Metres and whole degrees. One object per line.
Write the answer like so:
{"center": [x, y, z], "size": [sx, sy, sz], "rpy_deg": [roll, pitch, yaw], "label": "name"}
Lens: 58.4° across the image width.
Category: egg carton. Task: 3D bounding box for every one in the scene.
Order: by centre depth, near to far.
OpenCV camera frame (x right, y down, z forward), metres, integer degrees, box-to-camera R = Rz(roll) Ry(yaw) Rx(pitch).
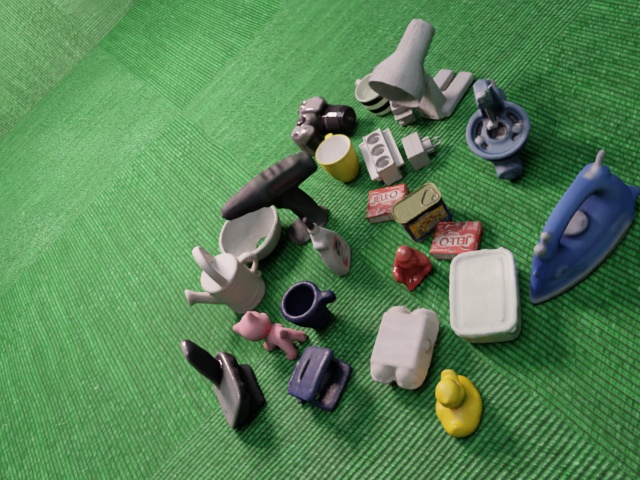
{"center": [0.153, 0.192, 1.028], "size": [0.107, 0.070, 0.150], "rpy_deg": [1, 61, 34], "label": "egg carton"}

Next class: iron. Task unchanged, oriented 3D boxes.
{"center": [0.415, -0.022, 0.952], "size": [0.118, 0.142, 0.258], "rpy_deg": [31, 80, 43], "label": "iron"}

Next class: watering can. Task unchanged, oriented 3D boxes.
{"center": [-0.218, 0.086, 1.262], "size": [0.100, 0.195, 0.173], "rpy_deg": [25, 76, 42], "label": "watering can"}

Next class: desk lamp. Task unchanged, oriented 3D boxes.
{"center": [0.221, -0.363, 1.268], "size": [0.117, 0.214, 0.203], "rpy_deg": [24, 75, 42], "label": "desk lamp"}

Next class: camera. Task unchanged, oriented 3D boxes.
{"center": [0.011, -0.298, 1.441], "size": [0.136, 0.101, 0.143], "rpy_deg": [8, 65, 37], "label": "camera"}

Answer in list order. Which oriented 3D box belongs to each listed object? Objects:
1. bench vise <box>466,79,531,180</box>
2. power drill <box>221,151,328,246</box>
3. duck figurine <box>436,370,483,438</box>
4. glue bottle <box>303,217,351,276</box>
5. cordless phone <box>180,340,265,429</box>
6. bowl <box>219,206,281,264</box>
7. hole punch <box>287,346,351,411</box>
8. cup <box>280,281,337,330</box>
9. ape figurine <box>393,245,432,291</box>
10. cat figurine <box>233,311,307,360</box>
{"center": [0.324, -0.246, 1.114], "size": [0.121, 0.220, 0.207], "rpy_deg": [-30, 48, 13], "label": "bench vise"}
{"center": [-0.080, -0.081, 1.276], "size": [0.229, 0.209, 0.075], "rpy_deg": [-44, 46, 0], "label": "power drill"}
{"center": [0.216, 0.261, 0.927], "size": [0.077, 0.086, 0.104], "rpy_deg": [-14, 53, 25], "label": "duck figurine"}
{"center": [0.011, 0.004, 1.181], "size": [0.037, 0.174, 0.078], "rpy_deg": [-16, 52, 24], "label": "glue bottle"}
{"center": [-0.206, 0.278, 1.127], "size": [0.094, 0.186, 0.147], "rpy_deg": [-42, 46, 2], "label": "cordless phone"}
{"center": [-0.154, -0.007, 1.367], "size": [0.167, 0.075, 0.167], "rpy_deg": [-17, 52, 23], "label": "bowl"}
{"center": [-0.013, 0.257, 1.079], "size": [0.100, 0.091, 0.109], "rpy_deg": [10, 66, 38], "label": "hole punch"}
{"center": [-0.007, 0.137, 1.155], "size": [0.117, 0.095, 0.091], "rpy_deg": [-19, 51, 22], "label": "cup"}
{"center": [0.171, 0.043, 1.103], "size": [0.077, 0.092, 0.076], "rpy_deg": [-14, 53, 26], "label": "ape figurine"}
{"center": [-0.110, 0.186, 1.174], "size": [0.127, 0.118, 0.067], "rpy_deg": [8, 65, 37], "label": "cat figurine"}
